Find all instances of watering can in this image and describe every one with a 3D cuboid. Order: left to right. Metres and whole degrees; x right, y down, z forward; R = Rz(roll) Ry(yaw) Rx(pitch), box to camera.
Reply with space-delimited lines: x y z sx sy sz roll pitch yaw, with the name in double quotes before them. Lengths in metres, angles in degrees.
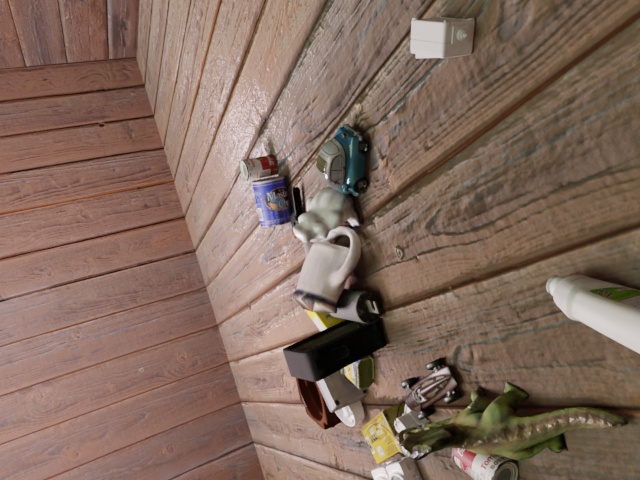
"watering can" -0.002 0.072 1.320 0.347 0.103 0.226 -3 63 65

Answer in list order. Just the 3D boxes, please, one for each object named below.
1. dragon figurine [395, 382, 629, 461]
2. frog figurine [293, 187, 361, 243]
"dragon figurine" 0.248 0.317 0.823 0.403 0.244 0.124 129 127 -62
"frog figurine" 0.004 -0.061 1.219 0.139 0.160 0.120 44 139 49
